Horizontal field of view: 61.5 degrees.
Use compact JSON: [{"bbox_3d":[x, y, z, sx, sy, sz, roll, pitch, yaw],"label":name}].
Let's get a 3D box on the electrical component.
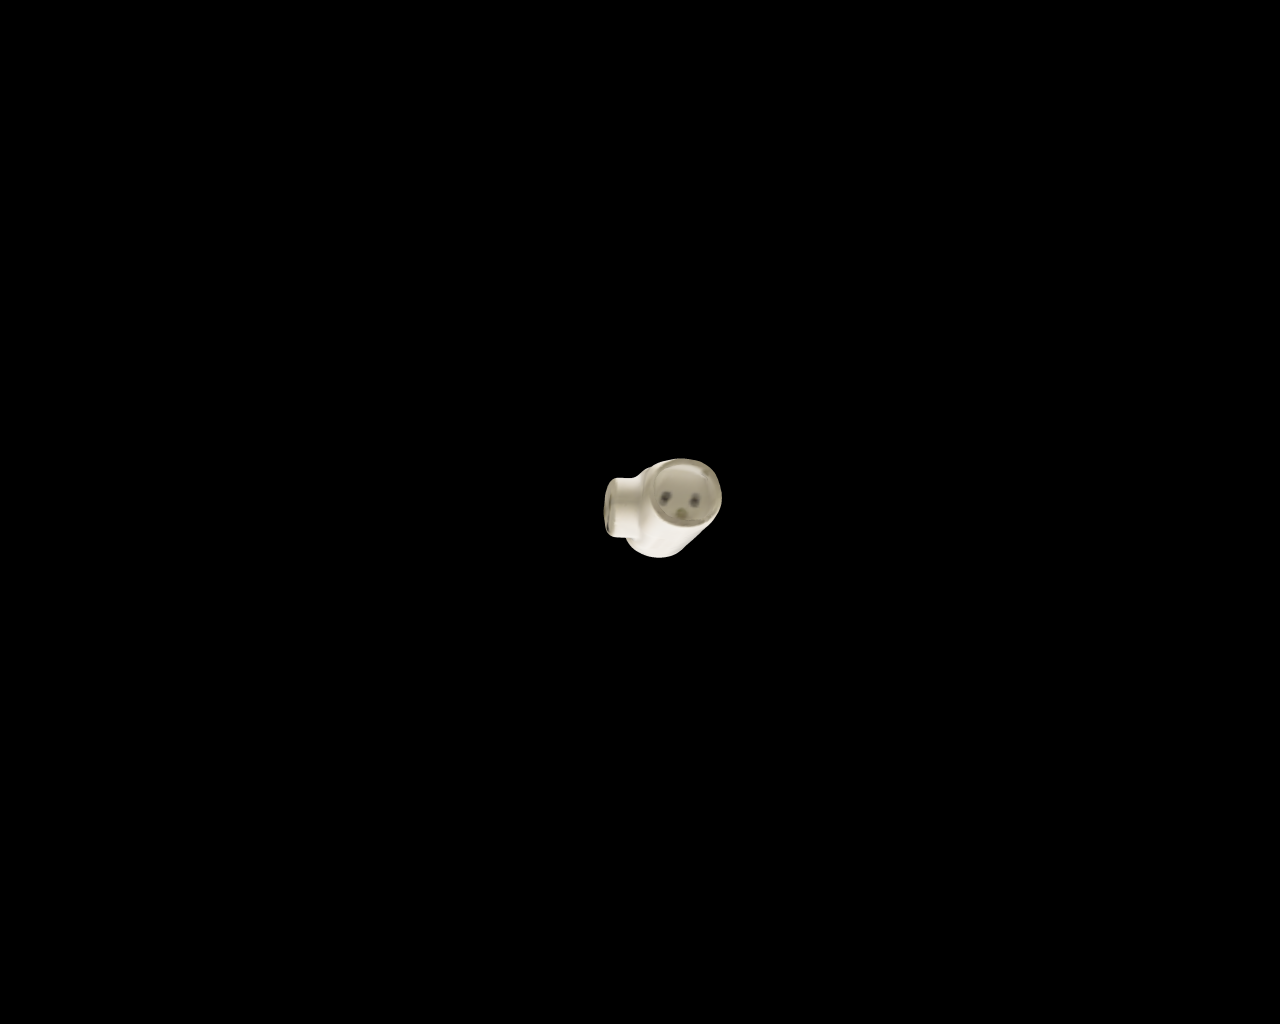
[{"bbox_3d":[0.001,-0.003,0.650,0.079,0.043,0.077,3,-16,-11],"label":"electrical component"}]
